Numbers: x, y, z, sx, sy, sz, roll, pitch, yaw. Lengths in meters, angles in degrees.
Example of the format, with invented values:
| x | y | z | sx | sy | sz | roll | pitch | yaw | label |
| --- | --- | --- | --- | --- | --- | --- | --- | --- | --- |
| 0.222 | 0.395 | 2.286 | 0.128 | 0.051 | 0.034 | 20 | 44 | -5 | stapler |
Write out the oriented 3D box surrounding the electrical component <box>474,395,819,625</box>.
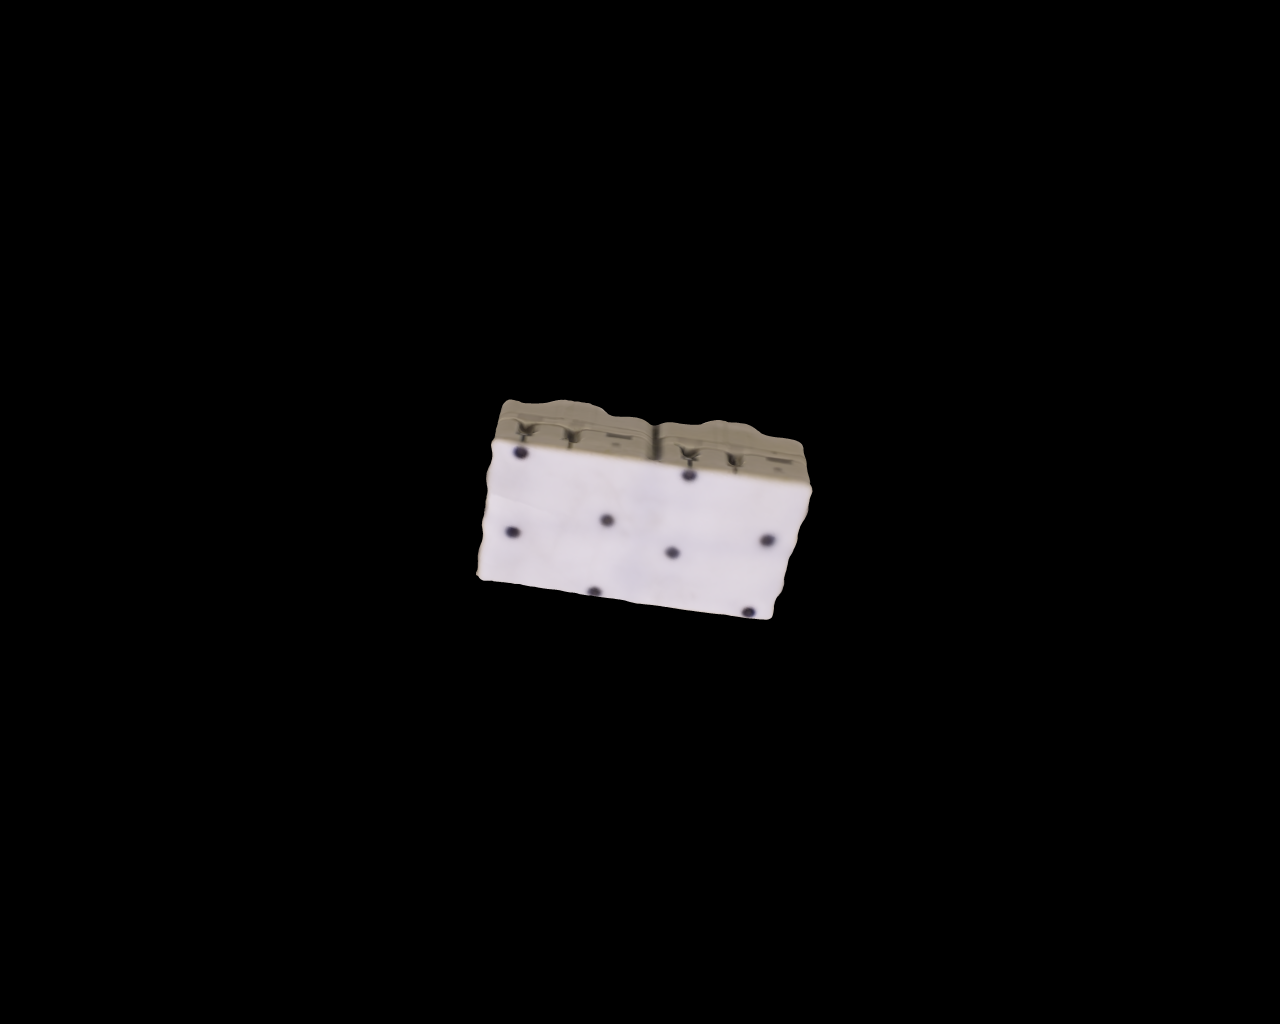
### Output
| x | y | z | sx | sy | sz | roll | pitch | yaw | label |
| --- | --- | --- | --- | --- | --- | --- | --- | --- | --- |
| 0.001 | -0.003 | 0.650 | 0.186 | 0.105 | 0.060 | 8 | 34 | -5 | electrical component |
